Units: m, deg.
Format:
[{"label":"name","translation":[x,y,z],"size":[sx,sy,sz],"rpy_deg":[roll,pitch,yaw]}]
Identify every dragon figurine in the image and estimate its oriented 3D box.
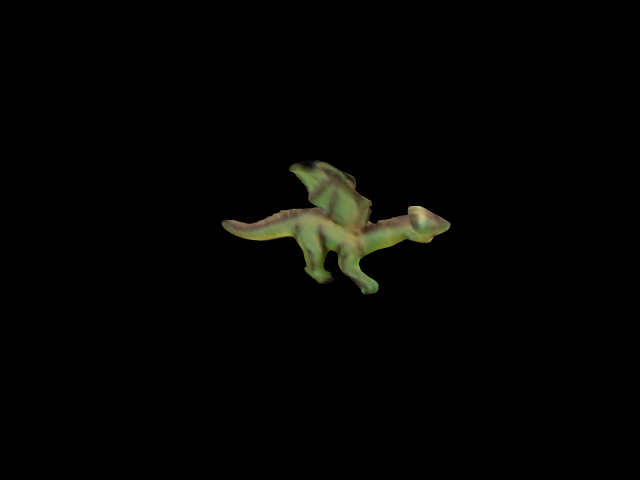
[{"label":"dragon figurine","translation":[0.003,-0.043,0.850],"size":[0.411,0.125,0.237],"rpy_deg":[14,-41,12]}]
